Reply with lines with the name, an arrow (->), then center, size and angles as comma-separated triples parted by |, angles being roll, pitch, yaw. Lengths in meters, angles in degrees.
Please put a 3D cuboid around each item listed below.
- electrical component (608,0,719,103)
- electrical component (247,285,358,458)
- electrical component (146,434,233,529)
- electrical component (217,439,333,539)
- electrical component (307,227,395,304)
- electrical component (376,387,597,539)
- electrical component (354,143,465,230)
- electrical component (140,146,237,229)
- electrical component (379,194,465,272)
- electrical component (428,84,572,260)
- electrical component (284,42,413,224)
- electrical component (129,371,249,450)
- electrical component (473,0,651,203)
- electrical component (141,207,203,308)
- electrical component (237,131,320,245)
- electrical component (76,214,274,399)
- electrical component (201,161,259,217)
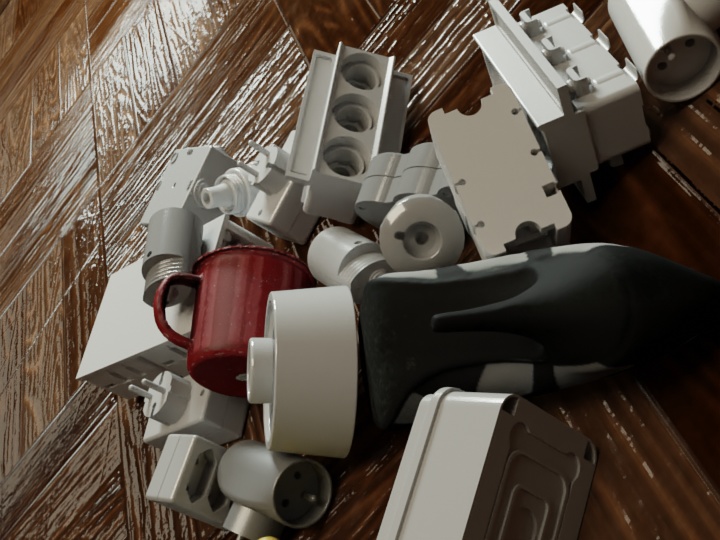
electrical component -> 0.183, -0.144, 0.597 | 0.079, 0.043, 0.077 | -41, 35, 27
electrical component -> -0.039, 0.063, 0.671 | 0.108, 0.060, 0.108 | -179, 90, -81
electrical component -> -0.115, 0.148, 0.751 | 0.077, 0.066, 0.047 | -10, 56, 52
electrical component -> -0.063, 0.153, 0.690 | 0.077, 0.044, 0.079 | 3, 65, 57
electrical component -> 0.000, 0.000, 0.735 | 0.043, 0.043, 0.081 | -59, 31, -1
electrical component -> 0.057, 0.120, 0.514 | 0.057, 0.078, 0.113 | -5, 59, 50
electrical component -> 0.046, -0.038, 0.692 | 0.138, 0.052, 0.073 | -5, 60, 54
electrical component -> -0.157, -0.069, 1.018 | 0.100, 0.048, 0.099 | 4, 67, 57
electrical component -> 0.035, -0.023, 0.627 | 0.048, 0.048, 0.062 | -52, 7, 12
electrical component -> 0.078, -0.047, 0.600 | 0.050, 0.055, 0.089 | -23, 71, 2
electrical component -> -0.009, -0.101, 0.809 | 0.063, 0.079, 0.121 | 114, 168, -58
electrical component -> -0.138, 0.101, 0.815 | 0.083, 0.076, 0.047 | -25, 45, 43
electrical component -> 0.118, -0.107, 0.631 | 0.063, 0.078, 0.121 | -23, 37, 3
electrical component -> -0.145, -0.005, 0.828 | 0.043, 0.043, 0.081 | -37, 37, 32
electrical component -> -0.064, -0.076, 0.861 | 0.047, 0.076, 0.083 | 18, 79, 59
electrical component -> -0.155, 0.038, 0.908 | 0.186, 0.060, 0.105 | -22, 47, 45
electrical component -> -0.106, -0.066, 0.920 | 0.048, 0.062, 0.048 | 18, 115, 45
